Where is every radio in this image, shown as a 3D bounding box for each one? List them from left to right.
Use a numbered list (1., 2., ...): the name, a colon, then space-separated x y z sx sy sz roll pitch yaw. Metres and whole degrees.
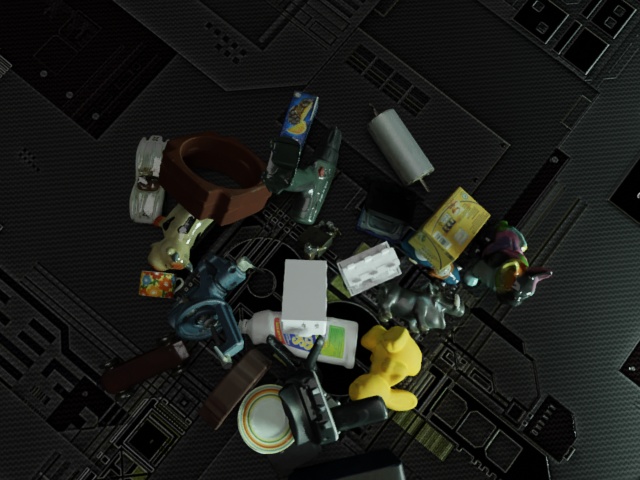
1. radio: 0.050 0.485 1.067 0.230 0.131 0.073 -10 82 -4

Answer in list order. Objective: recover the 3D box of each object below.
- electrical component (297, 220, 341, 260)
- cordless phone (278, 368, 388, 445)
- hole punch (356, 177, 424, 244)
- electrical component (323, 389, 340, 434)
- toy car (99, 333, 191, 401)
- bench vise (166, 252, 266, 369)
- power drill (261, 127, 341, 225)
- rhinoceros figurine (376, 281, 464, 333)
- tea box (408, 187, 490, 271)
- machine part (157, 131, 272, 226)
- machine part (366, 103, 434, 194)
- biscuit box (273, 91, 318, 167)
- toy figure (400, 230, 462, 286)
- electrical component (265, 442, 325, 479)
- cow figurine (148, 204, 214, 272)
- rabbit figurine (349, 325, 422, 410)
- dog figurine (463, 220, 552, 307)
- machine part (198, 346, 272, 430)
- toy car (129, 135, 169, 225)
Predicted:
1. electrical component: -0.004 -0.003 1.160 0.078 0.045 0.102 36 56 25
2. cordless phone: 0.027 0.307 1.030 0.184 0.088 0.146 -21 85 16
3. hole punch: 0.147 -0.064 1.187 0.142 0.092 0.116 19 51 3
4. electrical component: 0.018 0.365 1.139 0.063 0.021 0.094 -44 85 -8
5. toy car: -0.361 0.261 1.115 0.202 0.053 0.089 -26 90 6
6. bench vise: -0.205 0.147 1.093 0.224 0.128 0.241 -33 50 1
7. power drill: -0.034 -0.154 1.132 0.086 0.207 0.232 17 91 20
8. rhinoceros figurine: 0.214 0.142 1.160 0.190 0.073 0.112 12 71 1
9. tea box: 0.279 -0.025 1.154 0.098 0.068 0.169 46 55 5
10. machine part: -0.214 -0.130 1.114 0.201 0.201 0.087 41 126 16
11. machine part: 0.179 -0.205 1.205 0.079 0.079 0.243 -33 83 -7
12. biscuit box: -0.060 -0.228 1.206 0.059 0.063 0.202 17 81 2
13. toy figure: 0.247 0.045 1.181 0.154 0.058 0.064 41 124 3
14. electrical component: -0.068 0.405 1.113 0.115 0.058 0.134 -28 84 -8
15. cow figurine: -0.287 -0.015 1.135 0.127 0.085 0.195 30 77 35
16. rabbit figurine: 0.126 0.280 1.105 0.173 0.122 0.162 -44 116 -33
17. dog figurine: 0.392 0.042 1.105 0.108 0.219 0.191 18 82 -3
18. machine part: -0.169 0.293 1.072 0.056 0.179 0.179 38 82 5
19. toy car: -0.372 -0.133 1.182 0.074 0.056 0.201 5 82 -1
